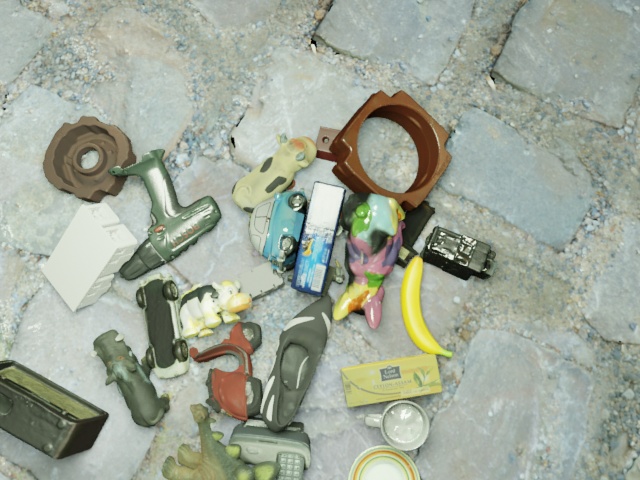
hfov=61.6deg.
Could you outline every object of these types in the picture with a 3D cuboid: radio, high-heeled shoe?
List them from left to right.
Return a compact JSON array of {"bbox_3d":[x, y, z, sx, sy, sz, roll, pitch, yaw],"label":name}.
[{"bbox_3d":[-0.512,0.298,0.960,0.230,0.131,0.073,25,82,7],"label":"radio"},{"bbox_3d":[-0.035,0.213,0.956,0.086,0.145,0.248,25,85,-7],"label":"high-heeled shoe"}]

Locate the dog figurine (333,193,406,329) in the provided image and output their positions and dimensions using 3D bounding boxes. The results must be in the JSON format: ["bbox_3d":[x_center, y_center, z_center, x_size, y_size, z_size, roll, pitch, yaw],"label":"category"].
[{"bbox_3d":[0.083,0.044,0.972,0.109,0.191,0.219,9,75,16],"label":"dog figurine"}]

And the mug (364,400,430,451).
[{"bbox_3d":[0.134,0.323,0.952,0.110,0.107,0.081,-3,77,5],"label":"mug"}]

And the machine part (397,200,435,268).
[{"bbox_3d":[0.175,-0.018,1.058,0.084,0.039,0.139,31,85,16],"label":"machine part"}]

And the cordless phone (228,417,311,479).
[{"bbox_3d":[-0.093,0.418,0.955,0.147,0.089,0.184,6,90,2],"label":"cordless phone"}]

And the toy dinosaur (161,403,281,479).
[{"bbox_3d":[-0.143,0.483,0.897,0.199,0.105,0.470,-6,102,15],"label":"toy dinosaur"}]

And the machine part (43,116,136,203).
[{"bbox_3d":[-0.468,-0.162,1.096,0.179,0.056,0.179,0,79,2],"label":"machine part"}]

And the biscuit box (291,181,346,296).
[{"bbox_3d":[-0.002,-0.003,0.984,0.059,0.063,0.202,13,95,3],"label":"biscuit box"}]

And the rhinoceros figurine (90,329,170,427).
[{"bbox_3d":[-0.349,0.253,0.977,0.073,0.112,0.190,-30,87,-3],"label":"rhinoceros figurine"}]

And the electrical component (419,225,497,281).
[{"bbox_3d":[0.260,0.030,1.007,0.134,0.115,0.058,24,82,8],"label":"electrical component"}]

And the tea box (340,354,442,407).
[{"bbox_3d":[0.125,0.251,0.972,0.170,0.098,0.068,-10,79,-2],"label":"tea box"}]

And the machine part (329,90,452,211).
[{"bbox_3d":[0.135,-0.167,1.038,0.201,0.087,0.201,40,73,-11],"label":"machine part"}]

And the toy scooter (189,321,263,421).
[{"bbox_3d":[-0.173,0.240,0.985,0.135,0.075,0.184,-3,62,-3],"label":"toy scooter"}]

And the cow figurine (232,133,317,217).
[{"bbox_3d":[-0.088,-0.131,1.044,0.195,0.127,0.085,-41,84,-4],"label":"cow figurine"}]

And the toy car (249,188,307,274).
[{"bbox_3d":[-0.082,-0.021,1.006,0.103,0.109,0.161,12,62,2],"label":"toy car"}]

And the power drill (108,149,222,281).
[{"bbox_3d":[-0.325,-0.057,1.038,0.232,0.086,0.207,-28,92,-5],"label":"power drill"}]

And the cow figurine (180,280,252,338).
[{"bbox_3d":[-0.194,0.113,0.991,0.167,0.068,0.098,-31,67,32],"label":"cow figurine"}]

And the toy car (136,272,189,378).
[{"bbox_3d":[-0.299,0.161,1.024,0.074,0.056,0.201,-15,77,5],"label":"toy car"}]

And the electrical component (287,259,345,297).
[{"bbox_3d":[-0.004,0.066,1.041,0.102,0.045,0.078,27,78,6],"label":"electrical component"}]
